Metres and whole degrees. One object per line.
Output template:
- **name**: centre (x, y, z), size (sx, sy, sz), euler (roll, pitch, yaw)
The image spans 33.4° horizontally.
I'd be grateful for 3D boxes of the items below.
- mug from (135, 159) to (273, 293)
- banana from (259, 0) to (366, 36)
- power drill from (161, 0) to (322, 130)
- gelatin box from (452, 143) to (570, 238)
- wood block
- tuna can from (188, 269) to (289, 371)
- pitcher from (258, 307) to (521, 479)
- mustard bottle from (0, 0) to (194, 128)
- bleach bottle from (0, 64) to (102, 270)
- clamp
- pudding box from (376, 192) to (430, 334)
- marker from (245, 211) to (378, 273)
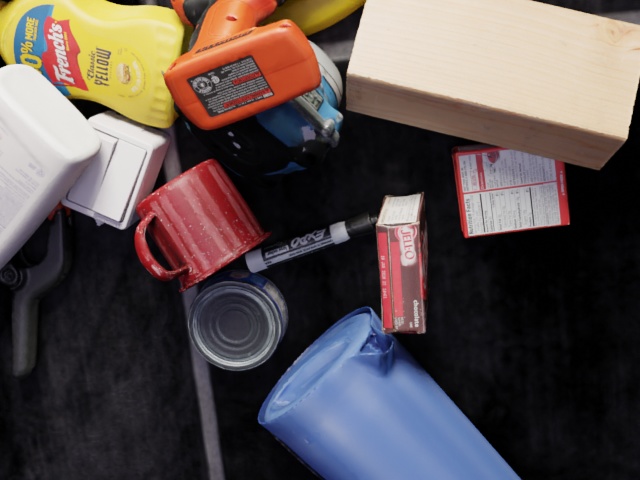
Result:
- **mug**: centre (-0.107, -0.009, 0.885), size (0.093, 0.117, 0.081), euler (-29, 95, 48)
- **banana**: centre (0.003, -0.207, 0.854), size (0.198, 0.037, 0.069), euler (-21, 101, 13)
- **power drill**: centre (-0.033, -0.168, 0.767), size (0.185, 0.187, 0.057), euler (-20, 126, 20)
- **gelatin box**: centre (0.157, -0.045, 0.877), size (0.089, 0.030, 0.073), euler (-7, 105, 8)
- **wood block**: centre (0.130, -0.129, 0.815), size (0.206, 0.090, 0.091), euler (14, 79, 4)
- **tuna can**: centre (-0.072, 0.071, 0.939), size (0.086, 0.033, 0.086), euler (2, 104, 8)
- **pitcher**: centre (0.068, 0.187, 0.909), size (0.145, 0.149, 0.243), euler (-44, 98, 1)
- **mustard bottle**: centre (-0.203, -0.161, 0.884), size (0.191, 0.058, 0.096), euler (16, 126, 5)
- **bleach bottle**: centre (-0.291, -0.025, 0.890), size (0.102, 0.068, 0.251), euler (46, 117, -3)
- **clamp**: centre (-0.267, 0.040, 0.957), size (0.120, 0.039, 0.172), euler (43, 106, -5)
- **pudding box**: centre (0.068, 0.017, 0.862), size (0.039, 0.113, 0.090), euler (-2, 104, 6)
- **marker**: centre (-0.006, 0.001, 0.919), size (0.121, 0.020, 0.020), euler (-19, 101, 13)
